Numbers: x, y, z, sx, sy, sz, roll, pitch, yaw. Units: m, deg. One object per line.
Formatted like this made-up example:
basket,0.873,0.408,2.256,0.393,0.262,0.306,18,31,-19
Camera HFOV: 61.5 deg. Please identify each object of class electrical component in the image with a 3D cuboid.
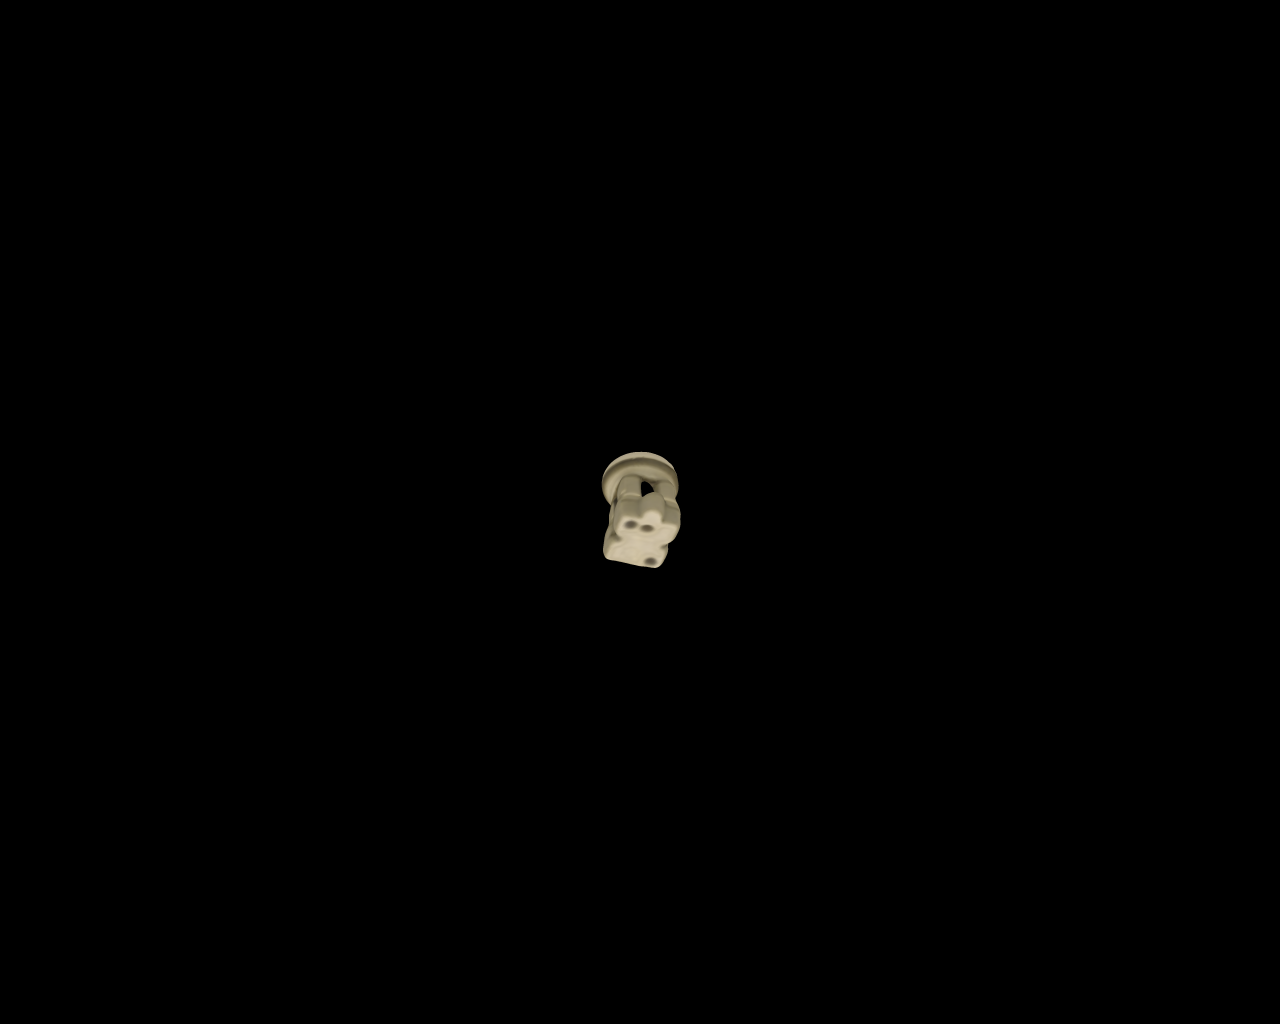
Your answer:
electrical component,0.001,-0.003,0.650,0.048,0.055,0.066,11,-43,-12
